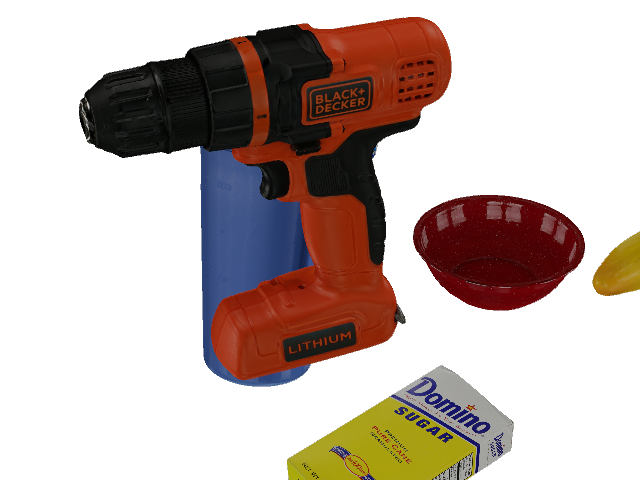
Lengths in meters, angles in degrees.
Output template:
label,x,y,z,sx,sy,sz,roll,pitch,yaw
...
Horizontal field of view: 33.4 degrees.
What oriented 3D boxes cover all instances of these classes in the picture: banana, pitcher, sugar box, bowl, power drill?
label,x,y,z,sx,sy,sz,roll,pitch,yaw
banana,0.280,0.006,0.732,0.198,0.037,0.069,-2,35,0
pitcher,-0.046,0.014,1.004,0.145,0.243,0.149,5,21,1
sugar box,0.069,0.181,0.907,0.176,0.048,0.093,-30,46,-25
bowl,0.169,0.019,1.024,0.162,0.055,0.162,-1,33,0
power drill,-0.023,-0.018,0.550,0.184,0.188,0.057,-12,38,-17

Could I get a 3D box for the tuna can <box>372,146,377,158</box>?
label,x,y,z,sx,sy,sz,roll,pitch,yaw
tuna can,0.001,-0.083,0.762,0.086,0.034,0.086,10,18,-3
